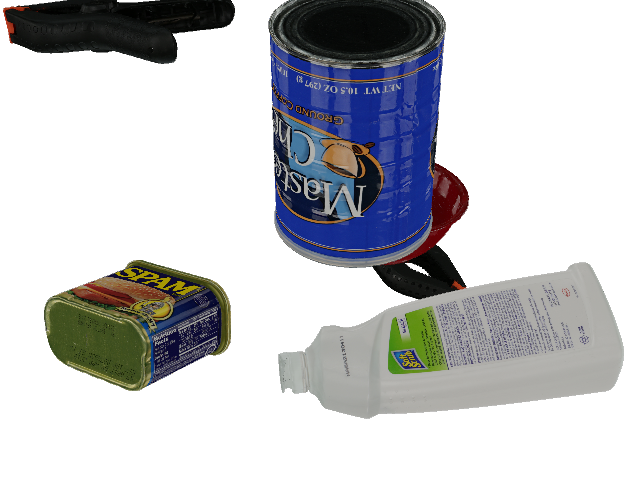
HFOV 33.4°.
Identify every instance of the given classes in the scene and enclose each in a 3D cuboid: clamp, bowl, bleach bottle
[{"bbox_3d":[0.075,0.014,1.244,0.164,0.036,0.210,-23,52,-40],"label":"clamp"},{"bbox_3d":[0.052,-0.024,0.973,0.162,0.055,0.162,3,31,-2],"label":"bowl"},{"bbox_3d":[-0.151,-0.162,0.796,0.172,0.039,0.120,11,23,24],"label":"clamp"},{"bbox_3d":[0.093,0.080,0.810,0.250,0.102,0.068,-6,-43,-5],"label":"bleach bottle"}]

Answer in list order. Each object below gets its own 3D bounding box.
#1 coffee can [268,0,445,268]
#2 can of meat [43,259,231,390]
[{"bbox_3d":[0.021,-0.069,0.653,0.103,0.140,0.103,0,37,0],"label":"coffee can"},{"bbox_3d":[-0.128,0.058,0.739,0.102,0.057,0.083,14,23,33],"label":"can of meat"}]
